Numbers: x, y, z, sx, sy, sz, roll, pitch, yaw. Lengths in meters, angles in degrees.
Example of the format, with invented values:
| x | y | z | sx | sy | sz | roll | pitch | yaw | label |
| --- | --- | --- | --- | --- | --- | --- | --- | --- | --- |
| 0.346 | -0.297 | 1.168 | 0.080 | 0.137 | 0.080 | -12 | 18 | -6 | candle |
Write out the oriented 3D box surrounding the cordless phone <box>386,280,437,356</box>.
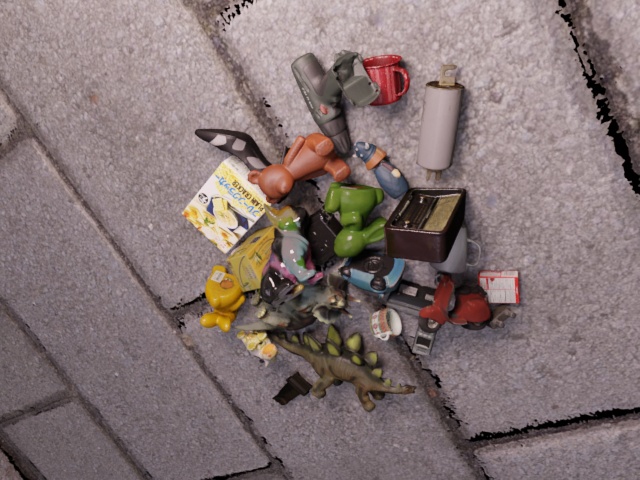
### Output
| x | y | z | sx | sy | sz | roll | pitch | yaw | label |
| --- | --- | --- | --- | --- | --- | --- | --- | --- | --- |
| 0.232 | 0.204 | 1.343 | 0.147 | 0.089 | 0.184 | 15 | 125 | 13 | cordless phone |

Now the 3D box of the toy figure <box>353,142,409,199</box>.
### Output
| x | y | z | sx | sy | sz | roll | pitch | yaw | label |
| --- | --- | --- | --- | --- | --- | --- | --- | --- | --- |
| 0.134 | -0.161 | 1.198 | 0.064 | 0.058 | 0.154 | -37 | 96 | 28 | toy figure |

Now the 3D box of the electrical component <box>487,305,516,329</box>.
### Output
| x | y | z | sx | sy | sz | roll | pitch | yaw | label |
| --- | --- | --- | --- | --- | --- | --- | --- | --- | --- |
| 0.419 | 0.179 | 1.266 | 0.063 | 0.094 | 0.021 | -39 | 100 | -5 | electrical component |

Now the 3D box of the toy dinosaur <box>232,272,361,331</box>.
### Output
| x | y | z | sx | sy | sz | roll | pitch | yaw | label |
| --- | --- | --- | --- | --- | --- | --- | --- | --- | --- |
| -0.060 | 0.181 | 1.425 | 0.192 | 0.131 | 0.405 | 33 | 138 | -20 | toy dinosaur |

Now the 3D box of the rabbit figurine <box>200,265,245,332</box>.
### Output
| x | y | z | sx | sy | sz | roll | pitch | yaw | label |
| --- | --- | --- | --- | --- | --- | --- | --- | --- | --- |
| -0.260 | 0.182 | 1.496 | 0.122 | 0.162 | 0.173 | 12 | 139 | 1 | rabbit figurine |

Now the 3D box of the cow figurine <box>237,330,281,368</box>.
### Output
| x | y | z | sx | sy | sz | roll | pitch | yaw | label |
| --- | --- | --- | --- | --- | --- | --- | --- | --- | --- |
| -0.163 | 0.309 | 1.519 | 0.168 | 0.068 | 0.098 | 28 | 151 | 54 | cow figurine |

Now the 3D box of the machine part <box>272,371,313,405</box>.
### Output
| x | y | z | sx | sy | sz | roll | pitch | yaw | label |
| --- | --- | --- | --- | --- | --- | --- | --- | --- | --- |
| -0.085 | 0.454 | 1.626 | 0.084 | 0.039 | 0.139 | 41 | 122 | -9 | machine part |

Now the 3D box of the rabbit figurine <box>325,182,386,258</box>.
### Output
| x | y | z | sx | sy | sz | roll | pitch | yaw | label |
| --- | --- | --- | --- | --- | --- | --- | --- | --- | --- |
| 0.084 | -0.042 | 1.249 | 0.159 | 0.121 | 0.170 | 4 | 105 | -5 | rabbit figurine |

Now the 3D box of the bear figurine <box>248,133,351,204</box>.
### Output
| x | y | z | sx | sy | sz | roll | pitch | yaw | label |
| --- | --- | --- | --- | --- | --- | --- | --- | --- | --- |
| -0.052 | -0.151 | 1.199 | 0.196 | 0.132 | 0.120 | -37 | 127 | -2 | bear figurine |

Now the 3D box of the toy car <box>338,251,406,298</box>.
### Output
| x | y | z | sx | sy | sz | roll | pitch | yaw | label |
| --- | --- | --- | --- | --- | --- | --- | --- | --- | --- |
| 0.129 | 0.090 | 1.311 | 0.162 | 0.109 | 0.102 | 9 | 138 | 27 | toy car |

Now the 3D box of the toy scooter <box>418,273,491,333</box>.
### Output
| x | y | z | sx | sy | sz | roll | pitch | yaw | label |
| --- | --- | --- | --- | --- | --- | --- | --- | --- | --- |
| 0.311 | 0.139 | 1.220 | 0.184 | 0.075 | 0.135 | -1 | 104 | -18 | toy scooter |

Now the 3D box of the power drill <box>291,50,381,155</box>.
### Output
| x | y | z | sx | sy | sz | roll | pitch | yaw | label |
| --- | --- | --- | --- | --- | --- | --- | --- | --- | --- |
| 0.040 | -0.290 | 1.109 | 0.232 | 0.086 | 0.207 | 59 | 165 | -12 | power drill |

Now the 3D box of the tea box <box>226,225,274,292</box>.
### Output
| x | y | z | sx | sy | sz | roll | pitch | yaw | label |
| --- | --- | --- | --- | --- | --- | --- | --- | --- | --- |
| -0.152 | 0.043 | 1.351 | 0.068 | 0.170 | 0.098 | -16 | 112 | 28 | tea box |

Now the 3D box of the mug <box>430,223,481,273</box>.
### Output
| x | y | z | sx | sy | sz | roll | pitch | yaw | label |
| --- | --- | --- | --- | --- | --- | --- | --- | --- | --- |
| 0.308 | 0.015 | 1.212 | 0.110 | 0.081 | 0.107 | 11 | 111 | 22 | mug |

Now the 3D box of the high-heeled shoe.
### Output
| x | y | z | sx | sy | sz | roll | pitch | yaw | label |
| --- | --- | --- | --- | --- | --- | --- | --- | --- | --- |
| -0.183 | -0.177 | 1.283 | 0.249 | 0.086 | 0.145 | 13 | 107 | -3 | high-heeled shoe |

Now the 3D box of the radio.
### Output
| x | y | z | sx | sy | sz | roll | pitch | yaw | label |
| --- | --- | --- | --- | --- | --- | --- | --- | --- | --- |
| 0.223 | -0.039 | 1.129 | 0.131 | 0.229 | 0.073 | 5 | 118 | 24 | radio |

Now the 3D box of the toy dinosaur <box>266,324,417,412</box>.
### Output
| x | y | z | sx | sy | sz | roll | pitch | yaw | label |
| --- | --- | --- | --- | --- | --- | --- | --- | --- | --- |
| 0.036 | 0.335 | 1.480 | 0.472 | 0.105 | 0.198 | 10 | 114 | 22 | toy dinosaur |

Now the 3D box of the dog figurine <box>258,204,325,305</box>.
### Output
| x | y | z | sx | sy | sz | roll | pitch | yaw | label |
| --- | --- | --- | --- | --- | --- | --- | --- | --- | --- |
| -0.090 | 0.022 | 1.270 | 0.191 | 0.108 | 0.219 | -32 | 71 | 14 | dog figurine |

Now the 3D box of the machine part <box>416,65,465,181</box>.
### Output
| x | y | z | sx | sy | sz | roll | pitch | yaw | label |
| --- | --- | --- | --- | --- | --- | --- | --- | --- | --- |
| 0.245 | -0.234 | 1.103 | 0.079 | 0.079 | 0.242 | 11 | 121 | 16 | machine part |

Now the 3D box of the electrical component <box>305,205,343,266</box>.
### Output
| x | y | z | sx | sy | sz | roll | pitch | yaw | label |
| --- | --- | --- | --- | --- | --- | --- | --- | --- | --- |
| -0.003 | -0.004 | 1.335 | 0.115 | 0.058 | 0.134 | 48 | 122 | -5 | electrical component |
